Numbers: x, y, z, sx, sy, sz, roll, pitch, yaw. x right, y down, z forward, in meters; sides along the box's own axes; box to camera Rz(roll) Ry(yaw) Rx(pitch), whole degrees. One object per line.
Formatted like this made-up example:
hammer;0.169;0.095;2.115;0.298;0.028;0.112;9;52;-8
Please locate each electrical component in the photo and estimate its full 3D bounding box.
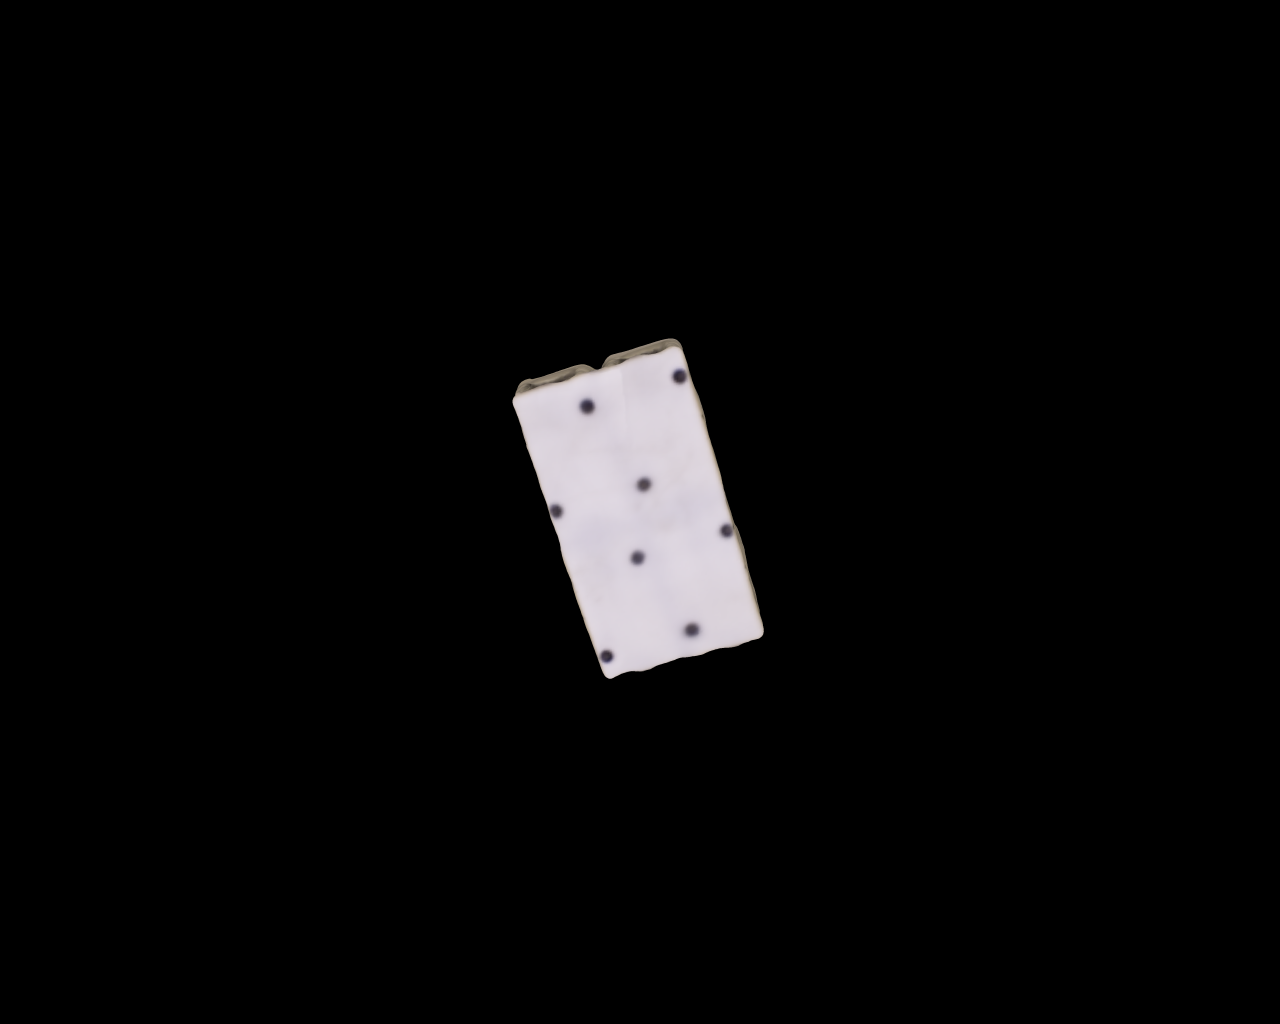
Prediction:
electrical component;0.001;-0.003;0.650;0.105;0.186;0.060;-17;15;5
